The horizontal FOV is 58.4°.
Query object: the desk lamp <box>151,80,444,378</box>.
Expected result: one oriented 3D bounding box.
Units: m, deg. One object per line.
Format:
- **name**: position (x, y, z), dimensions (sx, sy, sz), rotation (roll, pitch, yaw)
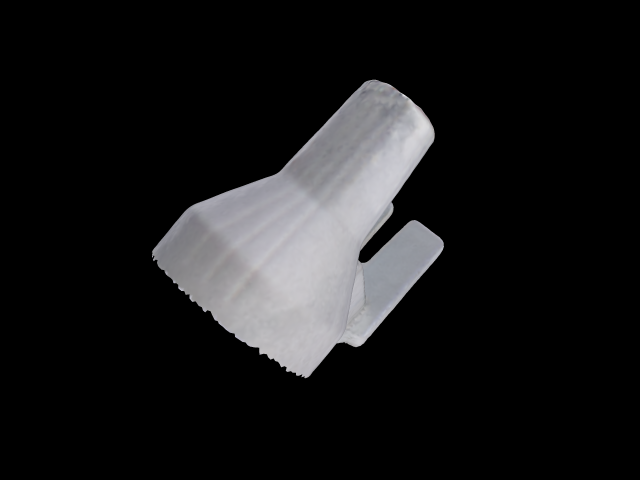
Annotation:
- **desk lamp**: position (0.004, 0.001, 0.400), dimensions (0.117, 0.213, 0.203), rotation (38, 71, 17)
